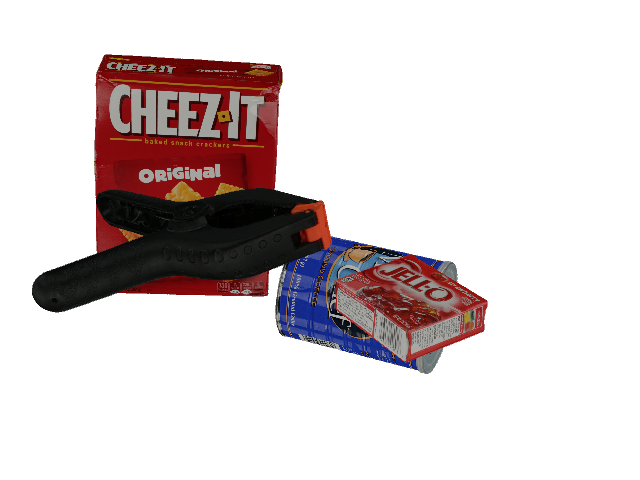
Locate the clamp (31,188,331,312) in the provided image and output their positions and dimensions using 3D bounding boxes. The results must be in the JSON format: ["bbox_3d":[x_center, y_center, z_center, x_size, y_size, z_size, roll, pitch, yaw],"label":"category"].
[{"bbox_3d":[-0.082,0.003,0.627,0.172,0.039,0.120,-3,36,23],"label":"clamp"}]

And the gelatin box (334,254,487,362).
[{"bbox_3d":[0.064,0.046,0.772,0.073,0.030,0.089,-17,32,-30],"label":"gelatin box"}]

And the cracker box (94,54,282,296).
[{"bbox_3d":[-0.123,-0.055,0.985,0.164,0.214,0.072,3,23,-5],"label":"cracker box"}]

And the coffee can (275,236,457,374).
[{"bbox_3d":[0.043,0.055,0.973,0.140,0.103,0.102,13,4,19],"label":"coffee can"}]
